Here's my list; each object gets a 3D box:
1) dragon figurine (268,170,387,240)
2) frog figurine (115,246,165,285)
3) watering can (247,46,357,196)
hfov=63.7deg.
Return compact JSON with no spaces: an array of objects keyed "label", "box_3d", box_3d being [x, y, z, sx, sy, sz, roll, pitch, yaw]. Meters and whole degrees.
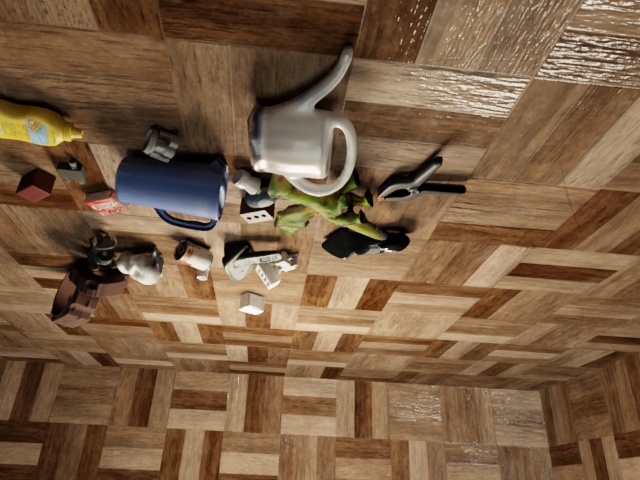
[{"label":"dragon figurine","box_3d":[0.004,-0.065,1.283,0.242,0.125,0.403,-12,-33,20]},{"label":"frog figurine","box_3d":[-0.587,0.087,1.641,0.159,0.123,0.136,-9,-8,-3]},{"label":"watering can","box_3d":[-0.036,-0.226,1.015,0.224,0.339,0.106,6,44,5]}]
